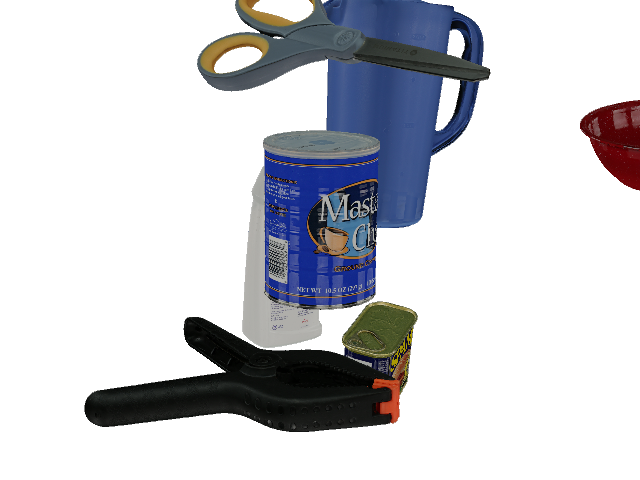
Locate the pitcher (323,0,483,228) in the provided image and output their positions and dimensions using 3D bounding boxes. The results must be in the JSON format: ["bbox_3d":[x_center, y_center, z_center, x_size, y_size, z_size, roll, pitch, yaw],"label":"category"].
[{"bbox_3d":[0.077,-0.140,1.150,0.149,0.243,0.144,11,14,29],"label":"pitcher"}]

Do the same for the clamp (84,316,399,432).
[{"bbox_3d":[-0.043,0.099,0.777,0.210,0.036,0.164,3,19,13],"label":"clamp"}]

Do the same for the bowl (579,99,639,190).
[{"bbox_3d":[0.319,-0.083,0.974,0.162,0.055,0.162,-5,23,2],"label":"bowl"}]

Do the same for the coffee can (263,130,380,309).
[{"bbox_3d":[0.000,-0.021,0.952,0.103,0.140,0.103,1,15,0],"label":"coffee can"}]

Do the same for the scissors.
[{"bbox_3d":[-0.002,-0.102,0.612,0.202,0.096,0.016,41,-11,45],"label":"scissors"}]

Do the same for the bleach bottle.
[{"bbox_3d":[-0.040,0.002,1.301,0.102,0.251,0.068,-10,25,-35],"label":"bleach bottle"}]

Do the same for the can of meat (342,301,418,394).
[{"bbox_3d":[0.059,0.125,1.108,0.057,0.084,0.102,13,28,19],"label":"can of meat"}]
